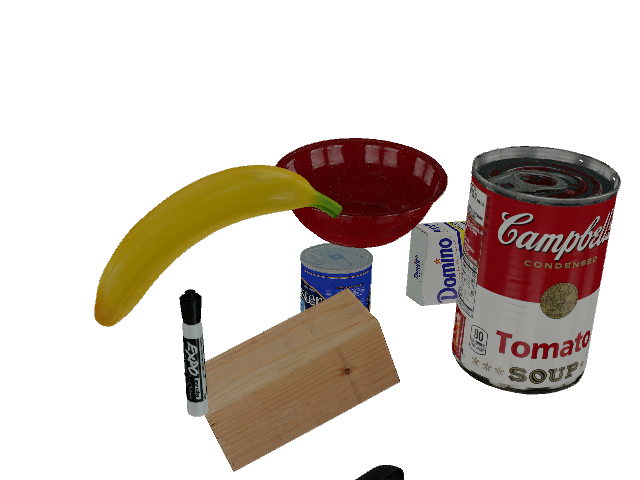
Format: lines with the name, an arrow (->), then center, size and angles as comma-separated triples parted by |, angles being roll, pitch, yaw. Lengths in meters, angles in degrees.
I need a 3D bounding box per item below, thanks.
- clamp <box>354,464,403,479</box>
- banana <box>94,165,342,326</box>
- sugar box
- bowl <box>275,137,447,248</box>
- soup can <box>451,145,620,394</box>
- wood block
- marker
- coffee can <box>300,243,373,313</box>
clamp -> -0.032, 0.199, 0.645 | 0.210, 0.036, 0.164 | -4, 27, 3
banana -> -0.086, -0.004, 0.753 | 0.198, 0.069, 0.037 | -25, 14, 9
sugar box -> 0.192, 0.023, 1.278 | 0.176, 0.093, 0.048 | -6, 20, -23
bowl -> 0.036, -0.039, 0.998 | 0.162, 0.055, 0.162 | 1, 30, -1
soup can -> 0.101, 0.014, 0.513 | 0.068, 0.102, 0.068 | 3, 25, -1
wood block -> -0.031, 0.150, 1.165 | 0.206, 0.091, 0.090 | -27, 30, -10
marker -> -0.111, 0.098, 0.932 | 0.020, 0.121, 0.020 | -1, 24, 0
coffee can -> 0.022, 0.086, 1.522 | 0.103, 0.140, 0.103 | 1, 21, 0
